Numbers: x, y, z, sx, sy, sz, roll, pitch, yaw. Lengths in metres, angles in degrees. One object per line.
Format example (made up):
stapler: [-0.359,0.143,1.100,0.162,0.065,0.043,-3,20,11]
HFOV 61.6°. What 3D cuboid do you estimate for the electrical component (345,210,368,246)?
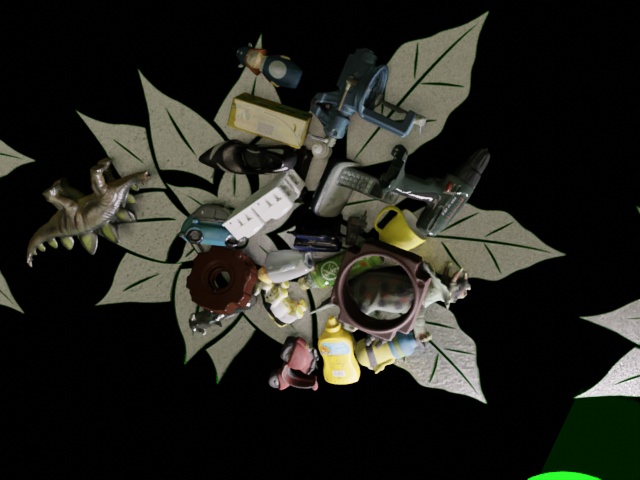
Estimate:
electrical component: [0.086,-0.026,1.273,0.045,0.102,0.078,5,73,-1]

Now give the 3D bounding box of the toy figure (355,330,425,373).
toy figure: [0.178,0.272,1.395,0.180,0.082,0.089,-25,108,19]

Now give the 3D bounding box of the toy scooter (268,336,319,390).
toy scooter: [-0.055,0.347,1.461,0.135,0.075,0.183,22,117,-1]

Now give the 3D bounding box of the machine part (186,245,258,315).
machine part: [-0.246,0.098,1.336,0.179,0.056,0.179,-3,75,10]

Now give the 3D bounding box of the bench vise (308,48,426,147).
bench vise: [0.104,-0.278,1.145,0.241,0.129,0.223,29,95,15]

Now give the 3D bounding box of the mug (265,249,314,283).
mug: [-0.076,0.059,1.315,0.107,0.109,0.080,-13,88,26]

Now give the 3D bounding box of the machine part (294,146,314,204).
machine part: [-0.054,-0.157,1.272,0.084,0.039,0.138,23,116,7]

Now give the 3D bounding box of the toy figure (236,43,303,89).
toy figure: [-0.114,-0.384,1.177,0.154,0.058,0.064,24,75,-1]

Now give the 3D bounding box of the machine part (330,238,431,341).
machine part: [0.136,0.111,1.224,0.201,0.087,0.201,21,105,14]

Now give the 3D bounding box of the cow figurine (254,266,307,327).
cow figurine: [-0.119,0.147,1.392,0.098,0.068,0.167,-34,103,25]

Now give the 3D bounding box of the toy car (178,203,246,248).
toy car: [-0.261,-0.038,1.315,0.162,0.109,0.102,5,96,-4]

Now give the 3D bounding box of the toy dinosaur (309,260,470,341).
toy dinosaur: [0.167,0.131,1.319,0.405,0.131,0.192,4,106,9]

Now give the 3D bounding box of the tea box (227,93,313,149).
tea box: [-0.110,-0.268,1.200,0.170,0.098,0.068,17,113,2]

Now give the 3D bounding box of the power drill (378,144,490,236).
power drill: [0.247,-0.137,1.197,0.207,0.086,0.232,22,102,-24]

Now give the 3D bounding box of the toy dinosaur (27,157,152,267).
toy dinosaur: [-0.598,-0.063,1.349,0.472,0.105,0.198,-20,112,20]

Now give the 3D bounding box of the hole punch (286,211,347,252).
hole punch: [-0.003,-0.004,1.289,0.142,0.116,0.092,7,121,8]

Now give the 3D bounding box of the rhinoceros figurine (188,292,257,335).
rhinoceros figurine: [-0.251,0.183,1.399,0.190,0.112,0.073,-26,109,8]

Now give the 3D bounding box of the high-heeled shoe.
high-heeled shoe: [-0.172,-0.178,1.220,0.249,0.145,0.086,-6,111,8]

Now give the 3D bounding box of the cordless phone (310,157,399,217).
cordless phone: [0.082,-0.104,1.254,0.184,0.089,0.146,22,113,-8]

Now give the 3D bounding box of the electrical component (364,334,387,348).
electrical component: [0.156,0.237,1.366,0.063,0.094,0.021,6,128,45]
